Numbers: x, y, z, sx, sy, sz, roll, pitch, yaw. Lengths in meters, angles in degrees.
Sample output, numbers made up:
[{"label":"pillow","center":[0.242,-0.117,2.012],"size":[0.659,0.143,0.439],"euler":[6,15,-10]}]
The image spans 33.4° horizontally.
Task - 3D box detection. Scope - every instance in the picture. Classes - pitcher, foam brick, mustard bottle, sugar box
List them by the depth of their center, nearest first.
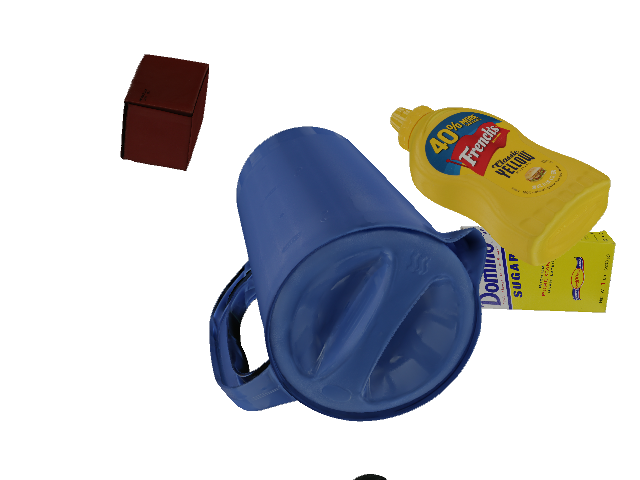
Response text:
[{"label":"pitcher","center":[0.001,0.012,0.736],"size":[0.149,0.145,0.243],"euler":[5,22,-15]},{"label":"foam brick","center":[-0.118,-0.099,0.814],"size":[0.053,0.051,0.078],"euler":[10,37,-1]},{"label":"mustard bottle","center":[0.130,-0.059,0.862],"size":[0.096,0.058,0.192],"euler":[-37,53,-24]},{"label":"sugar box","center":[0.251,0.035,1.261],"size":[0.176,0.093,0.048],"euler":[1,20,-3]}]

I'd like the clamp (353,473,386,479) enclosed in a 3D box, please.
[{"label":"clamp","center":[-0.041,0.207,0.653],"size":[0.210,0.036,0.164],"euler":[-3,27,2]}]
